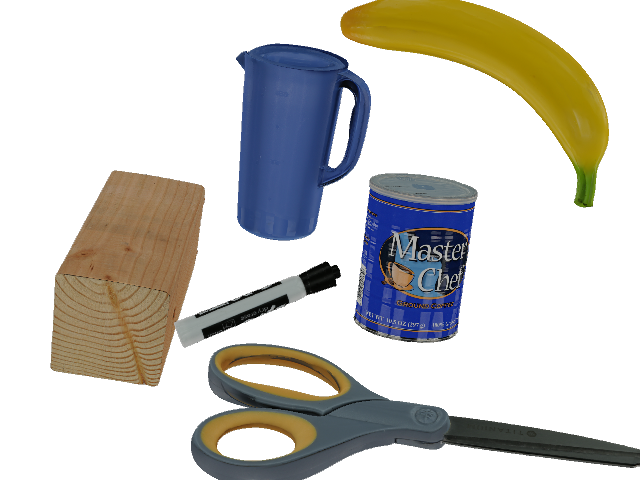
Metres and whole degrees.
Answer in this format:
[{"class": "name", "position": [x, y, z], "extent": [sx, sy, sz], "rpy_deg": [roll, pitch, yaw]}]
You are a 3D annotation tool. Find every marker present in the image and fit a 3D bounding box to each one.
[{"class": "marker", "position": [-0.042, 0.043, 0.742], "extent": [0.121, 0.020, 0.020], "rpy_deg": [-22, 4, -10]}]

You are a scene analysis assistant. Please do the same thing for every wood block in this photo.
[{"class": "wood block", "position": [-0.161, 0.025, 0.920], "extent": [0.090, 0.091, 0.206], "rpy_deg": [10, 26, -3]}]

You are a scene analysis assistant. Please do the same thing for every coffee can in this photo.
[{"class": "coffee can", "position": [0.090, 0.015, 1.024], "extent": [0.103, 0.140, 0.103], "rpy_deg": [6, 15, -2]}]

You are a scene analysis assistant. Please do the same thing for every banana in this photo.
[{"class": "banana", "position": [0.102, -0.104, 0.646], "extent": [0.198, 0.069, 0.037], "rpy_deg": [39, 0, 19]}]

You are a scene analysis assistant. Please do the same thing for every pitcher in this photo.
[{"class": "pitcher", "position": [-0.035, -0.125, 1.387], "extent": [0.144, 0.243, 0.149], "rpy_deg": [-2, 25, -23]}]

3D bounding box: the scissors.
[{"class": "scissors", "position": [0.032, 0.090, 0.463], "extent": [0.202, 0.016, 0.096], "rpy_deg": [15, 34, 23]}]
